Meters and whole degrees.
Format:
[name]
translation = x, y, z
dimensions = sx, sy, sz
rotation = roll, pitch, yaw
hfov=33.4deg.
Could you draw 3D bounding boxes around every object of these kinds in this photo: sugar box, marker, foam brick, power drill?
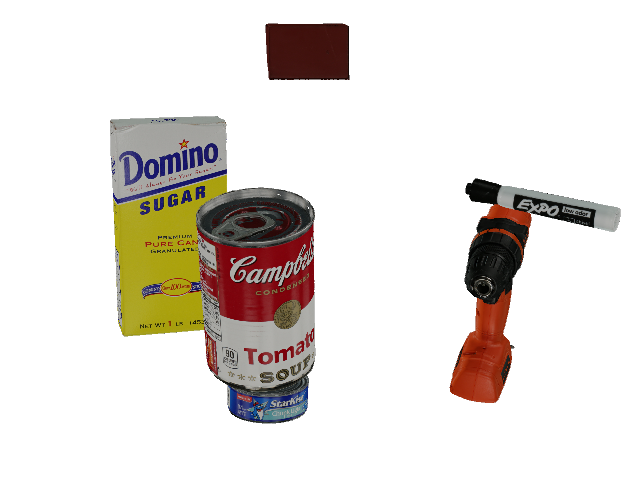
[sugar box]
translation = -0.124, -0.013, 0.886
dimensions = 0.093, 0.176, 0.048
rotation = -4, 15, -16
[marker]
translation = 0.170, -0.029, 0.825
dimensions = 0.121, 0.020, 0.020
rotation = 14, 7, 27
[foam brick]
translation = -0.013, -0.180, 1.018
dimensions = 0.078, 0.051, 0.053
rotation = -1, 14, -4
[power drill]
translation = 0.173, 0.068, 1.088
dimensions = 0.057, 0.188, 0.184
rotation = 13, 27, 15

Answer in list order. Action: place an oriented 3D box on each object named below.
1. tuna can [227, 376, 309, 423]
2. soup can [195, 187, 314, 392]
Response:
[tuna can]
translation = -0.055, 0.160, 1.114
dimensions = 0.086, 0.034, 0.086
rotation = 2, 14, -1
[soup can]
translation = -0.037, 0.029, 0.629
dimensions = 0.068, 0.102, 0.068
rotation = -1, 29, 0
